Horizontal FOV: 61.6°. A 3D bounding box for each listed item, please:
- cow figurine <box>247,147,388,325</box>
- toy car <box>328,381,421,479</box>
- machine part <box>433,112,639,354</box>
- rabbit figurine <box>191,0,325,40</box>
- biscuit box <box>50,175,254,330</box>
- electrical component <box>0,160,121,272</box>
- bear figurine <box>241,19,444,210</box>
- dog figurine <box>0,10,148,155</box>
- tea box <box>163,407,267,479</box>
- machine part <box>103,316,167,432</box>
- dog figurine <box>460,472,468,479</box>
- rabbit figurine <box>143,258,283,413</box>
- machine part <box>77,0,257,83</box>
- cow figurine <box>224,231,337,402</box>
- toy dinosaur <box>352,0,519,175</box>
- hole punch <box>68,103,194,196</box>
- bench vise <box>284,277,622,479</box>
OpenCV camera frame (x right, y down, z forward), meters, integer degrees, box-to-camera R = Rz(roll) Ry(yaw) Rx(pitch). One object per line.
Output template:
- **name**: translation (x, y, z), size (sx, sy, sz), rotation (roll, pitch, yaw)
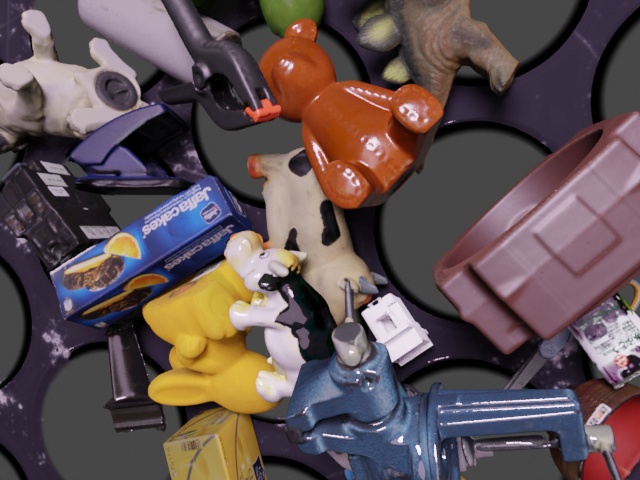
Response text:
- **cow figurine**: translation (-0.001, -0.002, 0.568), size (0.127, 0.085, 0.194), rotation (-6, 91, 18)
- **toy car**: translation (0.036, 0.180, 0.558), size (0.162, 0.103, 0.109), rotation (44, 100, 4)
- **machine part**: translation (0.199, -0.005, 0.462), size (0.201, 0.201, 0.087), rotation (-44, 88, 11)
- **rabbit figurine**: translation (-0.061, -0.284, 0.563), size (0.170, 0.121, 0.159), rotation (36, 93, -10)
- **biscuit box**: translation (-0.172, 0.014, 0.556), size (0.203, 0.062, 0.059), rotation (-32, 64, 3)
- **electrical component**: translation (-0.292, -0.029, 0.608), size (0.058, 0.115, 0.134), rotation (-41, 81, 7)
- **bear figurine**: translation (0.007, -0.124, 0.488), size (0.120, 0.132, 0.196), rotation (-44, 81, 7)
- **dog figurine**: translation (-0.310, -0.145, 0.631), size (0.172, 0.121, 0.191), rotation (33, 143, -27)
- **tea box**: translation (-0.104, 0.281, 0.596), size (0.068, 0.098, 0.169), rotation (-15, 92, 13)
- **machine part**: translation (-0.228, 0.163, 0.646), size (0.084, 0.039, 0.138), rotation (-6, 94, 17)
- **dog figurine**: translation (0.214, 0.296, 0.518), size (0.219, 0.108, 0.191), rotation (30, 124, 13)
- **rabbit figurine**: translation (-0.112, 0.124, 0.584), size (0.162, 0.122, 0.173), rotation (-29, 106, 15)
- **machine part**: translation (-0.175, -0.229, 0.591), size (0.243, 0.079, 0.079), rotation (30, 99, 8)
- **cow figurine**: translation (-0.029, 0.067, 0.509), size (0.098, 0.068, 0.167), rotation (-11, 104, 24)
- **toy dinosaur**: translation (0.123, -0.297, 0.509), size (0.199, 0.105, 0.470), rotation (14, 97, 11)
- **hole punch**: translation (-0.198, -0.091, 0.580), size (0.116, 0.142, 0.092), rotation (-4, 94, -2)
- **bench vise**: translation (0.103, 0.147, 0.434), size (0.241, 0.129, 0.223), rotation (-9, 108, 18)
